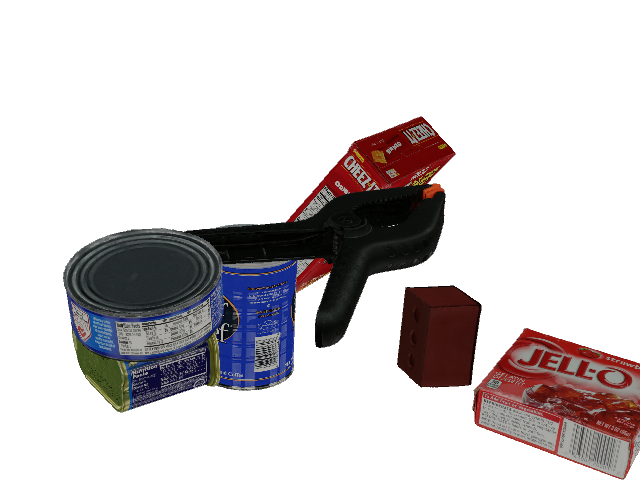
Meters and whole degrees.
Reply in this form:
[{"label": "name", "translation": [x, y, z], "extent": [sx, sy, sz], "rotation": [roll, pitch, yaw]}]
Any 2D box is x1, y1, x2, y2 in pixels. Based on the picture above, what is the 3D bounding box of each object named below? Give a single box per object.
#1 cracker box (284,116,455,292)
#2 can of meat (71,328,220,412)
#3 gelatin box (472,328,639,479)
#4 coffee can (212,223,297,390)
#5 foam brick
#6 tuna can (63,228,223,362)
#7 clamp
[{"label": "cracker box", "translation": [0.038, -0.041, 1.256], "extent": [0.214, 0.072, 0.163], "rotation": [-48, -12, 35]}, {"label": "can of meat", "translation": [-0.143, 0.090, 0.863], "extent": [0.083, 0.057, 0.102], "rotation": [-15, 27, -32]}, {"label": "gelatin box", "translation": [0.140, 0.087, 0.595], "extent": [0.089, 0.030, 0.073], "rotation": [17, 32, 27]}, {"label": "coffee can", "translation": [-0.075, 0.066, 1.085], "extent": [0.103, 0.140, 0.103], "rotation": [2, 22, -1]}, {"label": "foam brick", "translation": [0.104, 0.084, 0.943], "extent": [0.051, 0.078, 0.053], "rotation": [-2, 18, -22]}, {"label": "tuna can", "translation": [-0.096, 0.029, 0.586], "extent": [0.086, 0.034, 0.086], "rotation": [0, 32, 0]}, {"label": "clamp", "translation": [0.008, 0.000, 0.766], "extent": [0.165, 0.036, 0.209], "rotation": [22, 35, 35]}]
